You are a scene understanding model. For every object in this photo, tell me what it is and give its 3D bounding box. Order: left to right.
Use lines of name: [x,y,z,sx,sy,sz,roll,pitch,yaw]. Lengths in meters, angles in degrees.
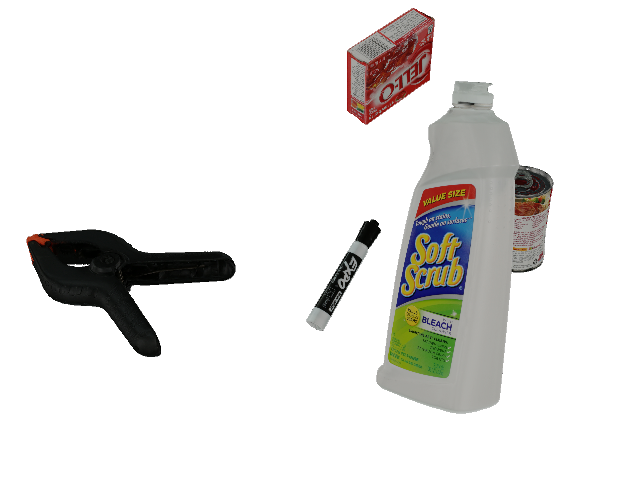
clamp: [-0.157,0.025,0.859,0.172,0.039,0.120,26,39,27]
marker: [0.024,0.031,1.021,0.020,0.121,0.020,28,-18,10]
gelatin box: [0.064,-0.158,0.968,0.089,0.073,0.030,-36,59,-26]
bleach bottle: [0.103,0.002,0.837,0.067,0.251,0.103,-6,14,-43]
soup can: [0.222,-0.024,1.197,0.068,0.102,0.068,-1,33,1]
